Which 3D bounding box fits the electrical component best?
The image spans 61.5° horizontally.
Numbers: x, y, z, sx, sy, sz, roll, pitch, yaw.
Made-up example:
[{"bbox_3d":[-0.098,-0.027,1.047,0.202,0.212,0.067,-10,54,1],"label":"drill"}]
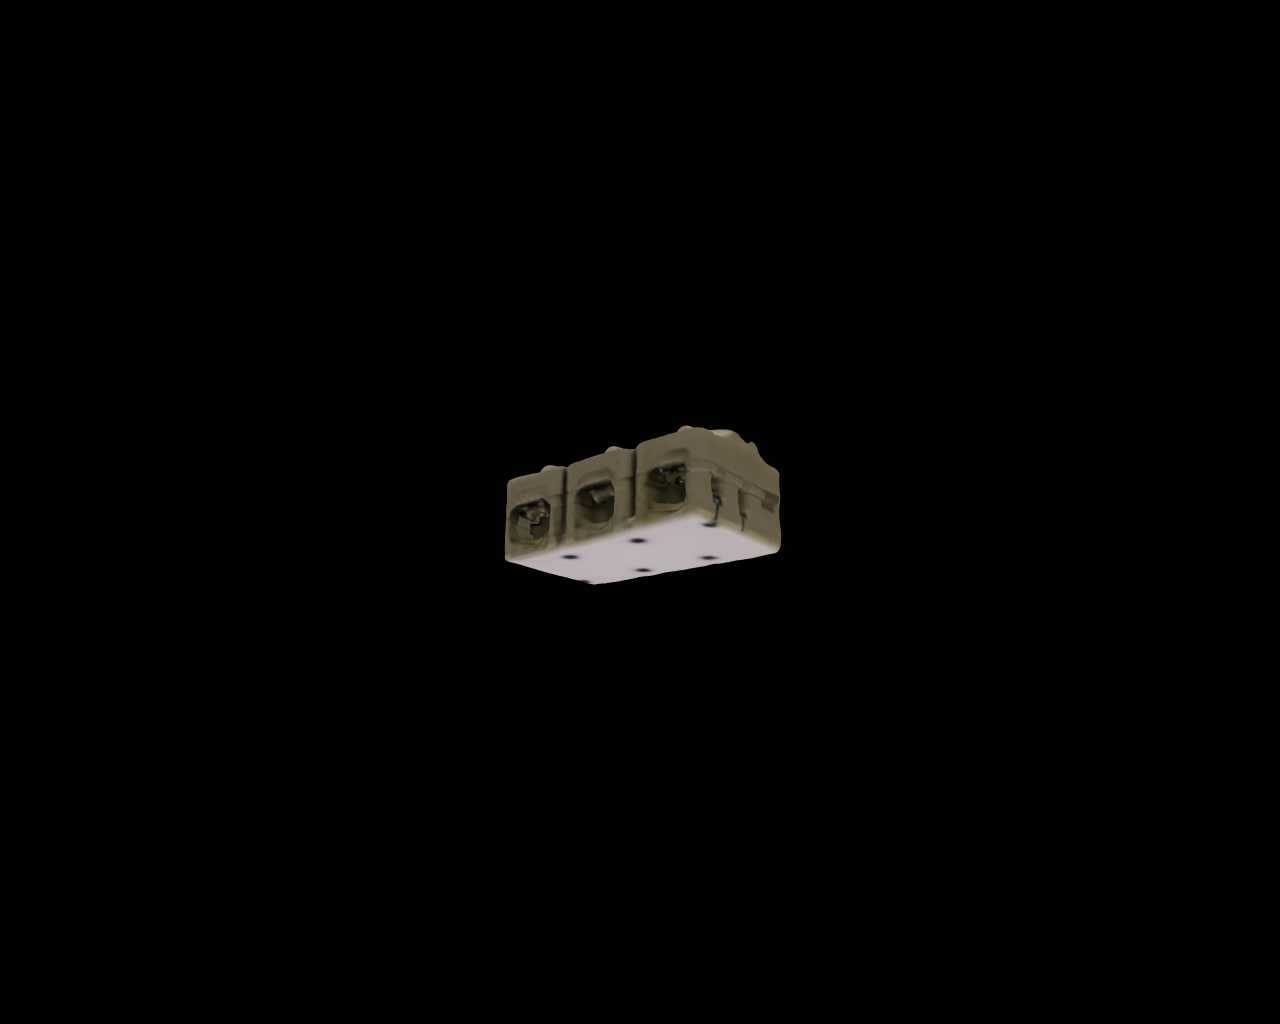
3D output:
[{"bbox_3d":[0.001,-0.003,0.650,0.150,0.062,0.089,-13,-22,36],"label":"electrical component"}]
